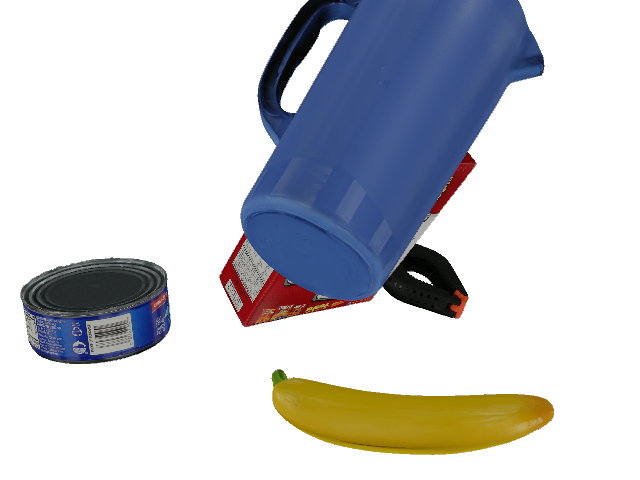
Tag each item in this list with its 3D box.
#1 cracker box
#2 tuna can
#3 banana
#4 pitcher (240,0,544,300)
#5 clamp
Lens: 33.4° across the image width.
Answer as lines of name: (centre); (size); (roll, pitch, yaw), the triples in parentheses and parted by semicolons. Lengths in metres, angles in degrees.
cracker box: (0.020, -0.018, 0.995); (0.163, 0.072, 0.214); (-8, -35, -38)
tuna can: (-0.132, 0.041, 0.634); (0.086, 0.034, 0.086); (-3, 20, 1)
banana: (0.048, 0.110, 0.692); (0.198, 0.037, 0.069); (6, 31, 20)
pitcher: (0.035, -0.084, 0.760); (0.145, 0.242, 0.149); (44, -30, -22)
clamp: (0.078, 0.023, 1.246); (0.164, 0.036, 0.210); (-21, 50, -38)
